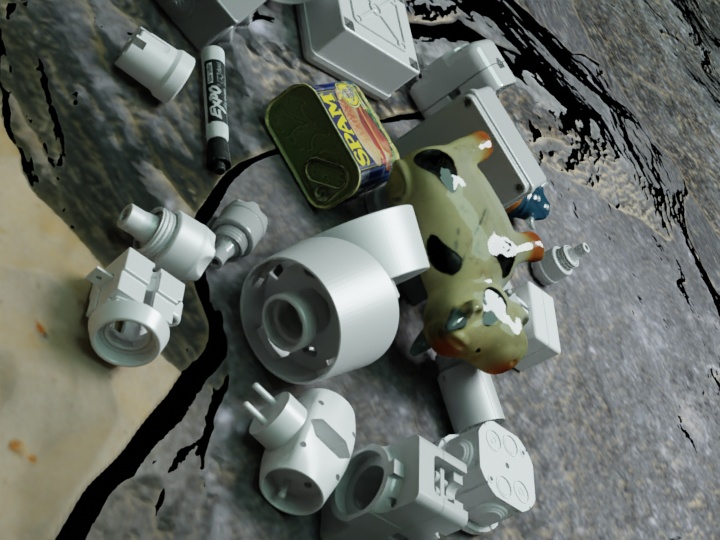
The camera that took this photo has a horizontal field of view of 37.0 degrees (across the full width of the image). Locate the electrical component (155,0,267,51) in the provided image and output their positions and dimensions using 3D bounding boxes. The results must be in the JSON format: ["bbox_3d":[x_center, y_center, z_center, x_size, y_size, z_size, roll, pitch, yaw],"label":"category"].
[{"bbox_3d":[-0.127,-0.236,0.876,0.099,0.048,0.099,49,34,-14],"label":"electrical component"}]

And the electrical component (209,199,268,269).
[{"bbox_3d":[-0.091,-0.023,0.764,0.035,0.035,0.061,48,37,-16],"label":"electrical component"}]

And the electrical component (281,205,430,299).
[{"bbox_3d":[0.000,0.000,0.802,0.108,0.108,0.060,-14,81,-56],"label":"electrical component"}]

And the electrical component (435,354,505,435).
[{"bbox_3d":[0.087,0.093,0.894,0.043,0.043,0.081,9,57,-49],"label":"electrical component"}]

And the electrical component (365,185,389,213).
[{"bbox_3d":[0.034,-0.062,0.948,0.040,0.046,0.040,32,41,-33],"label":"electrical component"}]

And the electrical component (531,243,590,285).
[{"bbox_3d":[0.211,-0.010,1.120,0.035,0.061,0.035,32,41,-34],"label":"electrical component"}]

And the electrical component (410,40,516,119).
[{"bbox_3d":[0.102,-0.190,1.094,0.059,0.095,0.054,59,33,2],"label":"electrical component"}]

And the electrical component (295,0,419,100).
[{"bbox_3d":[-0.004,-0.233,1.027,0.109,0.056,0.108,22,47,-42],"label":"electrical component"}]

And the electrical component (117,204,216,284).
[{"bbox_3d":[-0.129,-0.021,0.705,0.062,0.043,0.043,33,40,-31],"label":"electrical component"}]

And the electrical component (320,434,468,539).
[{"bbox_3d":[0.019,0.152,0.715,0.056,0.089,0.050,35,40,-31],"label":"electrical component"}]

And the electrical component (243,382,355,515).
[{"bbox_3d":[-0.046,0.107,0.709,0.079,0.043,0.077,46,35,-17],"label":"electrical component"}]

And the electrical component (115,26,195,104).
[{"bbox_3d":[-0.151,-0.151,0.788,0.046,0.040,0.040,34,40,-23],"label":"electrical component"}]

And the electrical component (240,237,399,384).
[{"bbox_3d":[-0.032,0.029,0.742,0.064,0.099,0.099,-21,81,-50],"label":"electrical component"}]

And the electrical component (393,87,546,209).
[{"bbox_3d":[0.098,-0.097,1.004,0.108,0.109,0.056,59,30,1],"label":"electrical component"}]

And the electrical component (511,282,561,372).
[{"bbox_3d":[0.142,0.045,1.000,0.077,0.047,0.065,33,40,-34],"label":"electrical component"}]

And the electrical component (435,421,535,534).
[{"bbox_3d":[0.096,0.162,0.842,0.080,0.051,0.080,33,41,-33],"label":"electrical component"}]

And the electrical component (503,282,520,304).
[{"bbox_3d":[0.105,0.030,0.945,0.066,0.055,0.048,64,-11,-4],"label":"electrical component"}]

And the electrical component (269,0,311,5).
[{"bbox_3d":[-0.067,-0.296,0.962,0.099,0.099,0.064,37,33,-29],"label":"electrical component"}]

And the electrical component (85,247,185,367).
[{"bbox_3d":[-0.138,0.025,0.655,0.066,0.048,0.055,38,31,-28],"label":"electrical component"}]
